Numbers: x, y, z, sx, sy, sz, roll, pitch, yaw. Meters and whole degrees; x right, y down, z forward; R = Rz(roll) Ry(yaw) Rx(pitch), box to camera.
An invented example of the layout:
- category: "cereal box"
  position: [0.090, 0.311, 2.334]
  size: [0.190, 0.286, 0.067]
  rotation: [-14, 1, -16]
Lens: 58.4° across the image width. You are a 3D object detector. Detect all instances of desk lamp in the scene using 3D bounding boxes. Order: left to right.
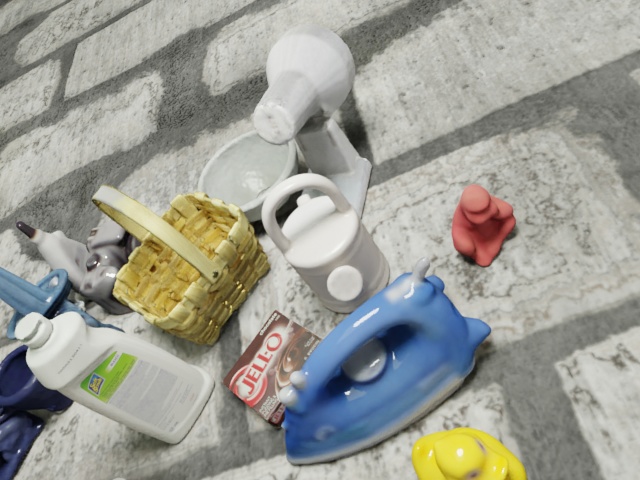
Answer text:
- category: "desk lamp"
  position: [-0.008, -0.149, 0.772]
  size: [0.117, 0.214, 0.203]
  rotation: [-6, 54, 26]

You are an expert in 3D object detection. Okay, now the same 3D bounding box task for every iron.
- category: "iron"
  position: [0.040, 0.127, 0.584]
  size: [0.258, 0.142, 0.118]
  rotation: [-40, 46, -3]

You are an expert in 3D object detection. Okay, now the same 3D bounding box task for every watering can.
- category: "watering can"
  position: [0.008, 0.001, 0.662]
  size: [0.101, 0.195, 0.172]
  rotation: [-48, 47, -10]

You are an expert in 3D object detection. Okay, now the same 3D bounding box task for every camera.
- category: "camera"
  position: [-0.283, 0.024, 0.874]
  size: [0.136, 0.101, 0.143]
  rotation: [-11, 52, 23]

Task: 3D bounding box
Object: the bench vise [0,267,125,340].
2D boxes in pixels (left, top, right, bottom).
- category: "bench vise"
  position: [-0.388, 0.082, 0.806]
  size: [0.206, 0.220, 0.121]
  rotation: [0, 56, 29]

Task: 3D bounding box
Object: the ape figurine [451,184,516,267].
- category: "ape figurine"
  position: [0.182, -0.026, 0.655]
  size: [0.077, 0.092, 0.076]
  rotation: [-22, 48, 13]

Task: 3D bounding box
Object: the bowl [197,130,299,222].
- category: "bowl"
  position: [-0.097, -0.086, 0.870]
  size: [0.167, 0.075, 0.167]
  rotation: [-15, 50, 19]

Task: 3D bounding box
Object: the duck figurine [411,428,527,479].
- category: "duck figurine"
  position: [0.127, 0.201, 0.517]
  size: [0.104, 0.086, 0.077]
  rotation: [7, 60, 33]

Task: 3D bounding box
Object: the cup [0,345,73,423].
- category: "cup"
  position: [-0.397, 0.214, 0.797]
  size: [0.091, 0.095, 0.118]
  rotation: [17, 66, 38]

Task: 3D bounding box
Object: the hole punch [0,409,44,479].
- category: "hole punch"
  position: [-0.463, 0.267, 0.797]
  size: [0.108, 0.091, 0.101]
  rotation: [6, 60, 33]

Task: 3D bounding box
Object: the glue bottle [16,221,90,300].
- category: "glue bottle"
  position: [-0.401, 0.022, 0.891]
  size: [0.037, 0.174, 0.078]
  rotation: [-22, 48, 14]
